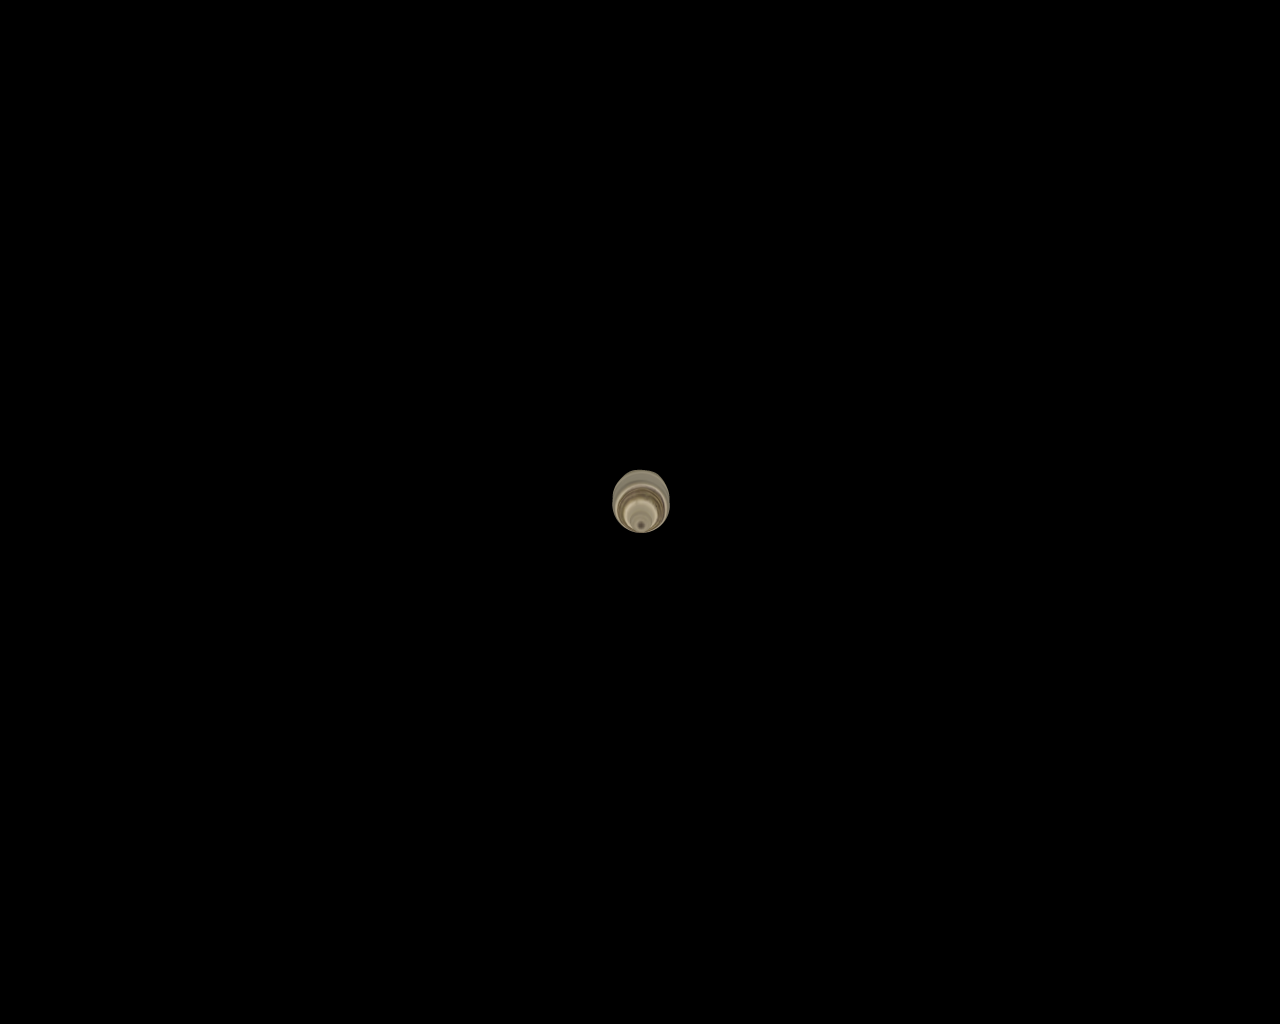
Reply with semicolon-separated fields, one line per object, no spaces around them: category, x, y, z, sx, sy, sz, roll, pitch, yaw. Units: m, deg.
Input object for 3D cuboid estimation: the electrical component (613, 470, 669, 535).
electrical component;0.001;-0.003;0.650;0.035;0.035;0.061;0;20;0
